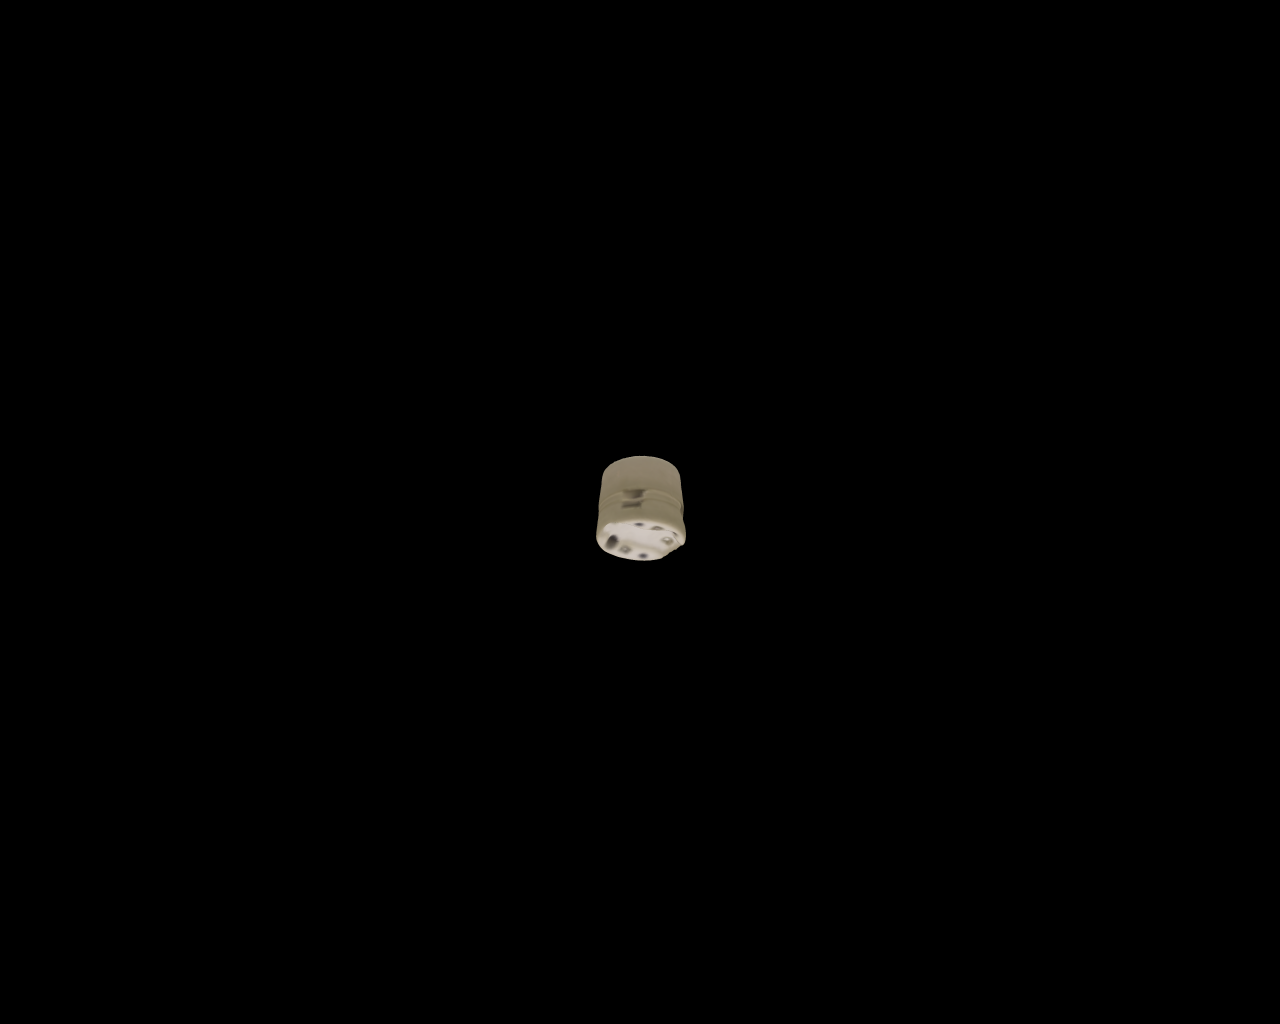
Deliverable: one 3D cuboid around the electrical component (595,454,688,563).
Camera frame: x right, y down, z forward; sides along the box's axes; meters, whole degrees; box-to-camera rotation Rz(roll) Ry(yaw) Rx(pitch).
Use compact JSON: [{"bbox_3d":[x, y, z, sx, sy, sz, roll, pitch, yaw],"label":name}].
[{"bbox_3d":[0.001,-0.003,0.650,0.055,0.047,0.055,0,-30,0],"label":"electrical component"}]
